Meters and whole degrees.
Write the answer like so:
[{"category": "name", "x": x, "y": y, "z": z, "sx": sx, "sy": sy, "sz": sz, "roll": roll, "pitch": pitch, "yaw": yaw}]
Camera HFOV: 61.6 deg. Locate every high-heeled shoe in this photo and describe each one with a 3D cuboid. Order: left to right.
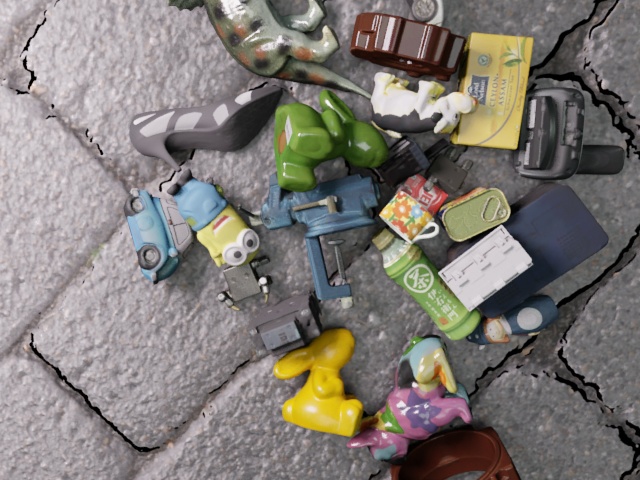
[{"category": "high-heeled shoe", "x": -0.193, "y": -0.209, "z": 0.892, "sx": 0.249, "sy": 0.086, "sz": 0.145, "roll": -36, "pitch": 64, "yaw": -10}]

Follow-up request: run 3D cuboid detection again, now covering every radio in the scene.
[{"category": "radio", "x": 0.333, "y": 0.013, "z": 0.885, "sx": 0.229, "sy": 0.073, "sz": 0.131, "roll": -35, "pitch": 95, "yaw": 6}]

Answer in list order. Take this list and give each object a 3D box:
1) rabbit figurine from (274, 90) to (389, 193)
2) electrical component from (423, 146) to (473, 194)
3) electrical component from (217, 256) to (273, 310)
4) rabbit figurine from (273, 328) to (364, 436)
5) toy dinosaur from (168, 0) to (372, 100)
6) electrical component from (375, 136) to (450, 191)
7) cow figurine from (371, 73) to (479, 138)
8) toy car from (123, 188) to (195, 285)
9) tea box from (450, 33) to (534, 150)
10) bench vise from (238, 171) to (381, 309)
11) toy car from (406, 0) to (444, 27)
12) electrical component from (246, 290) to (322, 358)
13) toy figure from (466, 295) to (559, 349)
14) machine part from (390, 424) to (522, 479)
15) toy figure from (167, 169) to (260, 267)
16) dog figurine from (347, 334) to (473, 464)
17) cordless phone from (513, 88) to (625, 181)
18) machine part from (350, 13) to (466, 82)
[{"category": "rabbit figurine", "x": 0.018, "y": -0.150, "z": 0.833, "sx": 0.170, "sy": 0.159, "sz": 0.121, "roll": 3, "pitch": 133, "yaw": -21}, {"category": "electrical component", "x": 0.209, "y": -0.107, "z": 0.880, "sx": 0.063, "sy": 0.021, "sz": 0.094, "roll": 38, "pitch": 72, "yaw": -2}, {"category": "electrical component", "x": -0.129, "y": 0.077, "z": 0.930, "sx": 0.102, "sy": 0.045, "sz": 0.078, "roll": -15, "pitch": 99, "yaw": 5}, {"category": "rabbit figurine", "x": 0.005, "y": 0.234, "z": 0.930, "sx": 0.162, "sy": 0.122, "sz": 0.173, "roll": 12, "pitch": 86, "yaw": 10}, {"category": "toy dinosaur", "x": -0.098, "y": -0.340, "z": 0.834, "sx": 0.192, "sy": 0.131, "sz": 0.404, "roll": -29, "pitch": 105, "yaw": 24}, {"category": "electrical component", "x": 0.147, "y": -0.136, "z": 0.865, "sx": 0.119, "sy": 0.075, "sz": 0.047, "roll": -36, "pitch": 110, "yaw": 12}, {"category": "cow figurine", "x": 0.157, "y": -0.198, "z": 0.832, "sx": 0.168, "sy": 0.068, "sz": 0.098, "roll": 24, "pitch": 108, "yaw": 33}, {"category": "toy car", "x": -0.265, "y": -0.011, "z": 0.904, "sx": 0.103, "sy": 0.109, "sz": 0.161, "roll": -14, "pitch": 87, "yaw": -20}, {"category": "tea box", "x": 0.269, "y": -0.231, "z": 0.851, "sx": 0.098, "sy": 0.068, "sz": 0.169, "roll": 4, "pitch": 100, "yaw": 2}, {"category": "bench vise", "x": -0.001, "y": -0.003, "z": 0.873, "sx": 0.224, "sy": 0.129, "sz": 0.240, "roll": -12, "pitch": 89, "yaw": 0}, {"category": "toy car", "x": 0.142, "y": -0.406, "z": 0.826, "sx": 0.056, "sy": 0.073, "sz": 0.201, "roll": -25, "pitch": 97, "yaw": 7}, {"category": "electrical component", "x": -0.056, "y": 0.140, "z": 0.892, "sx": 0.115, "sy": 0.134, "sz": 0.058, "roll": -24, "pitch": 98, "yaw": 4}, {"category": "toy figure", "x": 0.323, "y": 0.139, "z": 0.915, "sx": 0.154, "sy": 0.057, "sz": 0.064, "roll": -23, "pitch": 59, "yaw": 8}, {"category": "machine part", "x": 0.222, "y": 0.399, "z": 0.885, "sx": 0.201, "sy": 0.201, "sz": 0.087, "roll": -22, "pitch": 95, "yaw": 6}, {"category": "toy figure", "x": -0.170, "y": -0.034, "z": 0.884, "sx": 0.082, "sy": 0.089, "sz": 0.180, "roll": -40, "pitch": 103, "yaw": 13}, {"category": "dog figurine", "x": 0.139, "y": 0.279, "z": 0.920, "sx": 0.219, "sy": 0.108, "sz": 0.191, "roll": -24, "pitch": 95, "yaw": 10}, {"category": "cordless phone", "x": 0.410, "y": -0.168, "z": 0.859, "sx": 0.184, "sy": 0.089, "sz": 0.146, "roll": 0, "pitch": 99, "yaw": -8}, {"category": "machine part", "x": 0.127, "y": -0.285, "z": 0.800, "sx": 0.179, "sy": 0.179, "sz": 0.056, "roll": 14, "pitch": 102, "yaw": 0}]
